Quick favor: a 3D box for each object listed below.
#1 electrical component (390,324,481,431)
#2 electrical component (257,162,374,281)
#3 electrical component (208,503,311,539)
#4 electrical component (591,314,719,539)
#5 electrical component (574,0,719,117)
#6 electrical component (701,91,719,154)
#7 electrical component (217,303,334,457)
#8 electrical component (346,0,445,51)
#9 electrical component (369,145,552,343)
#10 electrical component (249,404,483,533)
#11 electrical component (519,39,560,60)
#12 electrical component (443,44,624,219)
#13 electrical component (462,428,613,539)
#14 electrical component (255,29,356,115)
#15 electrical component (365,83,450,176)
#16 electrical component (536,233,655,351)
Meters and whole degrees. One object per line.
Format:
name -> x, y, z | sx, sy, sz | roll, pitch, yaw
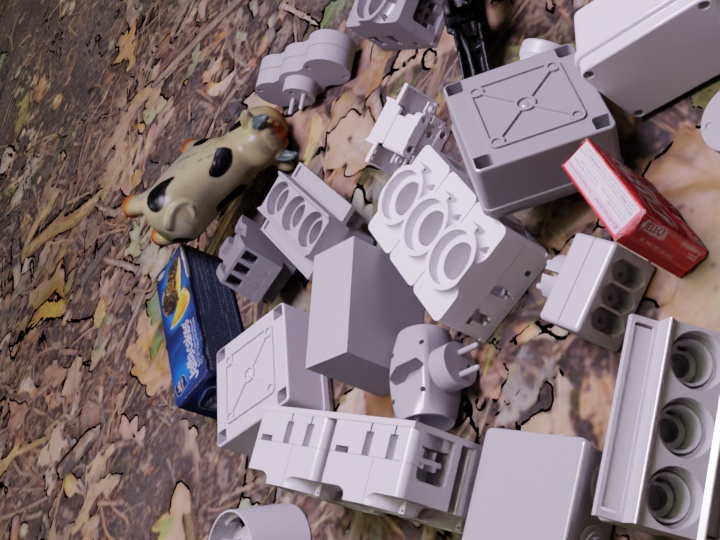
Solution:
electrical component -> 0.064, 0.080, 0.839 | 0.079, 0.043, 0.077 | -30, 48, 40
electrical component -> -0.042, -0.044, 1.034 | 0.078, 0.063, 0.121 | -59, 35, 9
electrical component -> -0.091, 0.254, 0.939 | 0.099, 0.064, 0.099 | -18, 68, 54
electrical component -> 0.183, 0.097, 0.648 | 0.063, 0.079, 0.121 | 130, 155, -74
electrical component -> 0.216, -0.168, 0.761 | 0.113, 0.078, 0.057 | -29, 46, 40
electrical component -> 0.259, -0.138, 0.690 | 0.052, 0.074, 0.138 | 21, 87, 55
electrical component -> -0.082, 0.105, 1.002 | 0.109, 0.056, 0.108 | -37, 44, 34
electrical component -> 0.052, -0.301, 1.069 | 0.089, 0.062, 0.150 | 12, 80, 55
electrical component -> 0.074, -0.026, 0.874 | 0.089, 0.062, 0.150 | -54, 36, 16
electrical component -> 0.011, 0.150, 0.810 | 0.186, 0.105, 0.060 | -4, 67, 52
electrical component -> 0.147, -0.161, 0.882 | 0.040, 0.040, 0.046 | 15, 88, 55
electrical component -> 0.129, -0.106, 0.813 | 0.109, 0.056, 0.108 | -18, 46, 5
electrical component -> 0.122, 0.156, 0.712 | 0.100, 0.048, 0.099 | -3, 67, 52
electrical component -> -0.063, -0.203, 1.169 | 0.138, 0.052, 0.073 | -13, 60, 48
electrical component -> 0.045, -0.124, 0.988 | 0.064, 0.042, 0.081 | 34, 99, 54
electrical component -> 0.154, 0.011, 0.759 | 0.077, 0.047, 0.065 | 22, 88, 55
